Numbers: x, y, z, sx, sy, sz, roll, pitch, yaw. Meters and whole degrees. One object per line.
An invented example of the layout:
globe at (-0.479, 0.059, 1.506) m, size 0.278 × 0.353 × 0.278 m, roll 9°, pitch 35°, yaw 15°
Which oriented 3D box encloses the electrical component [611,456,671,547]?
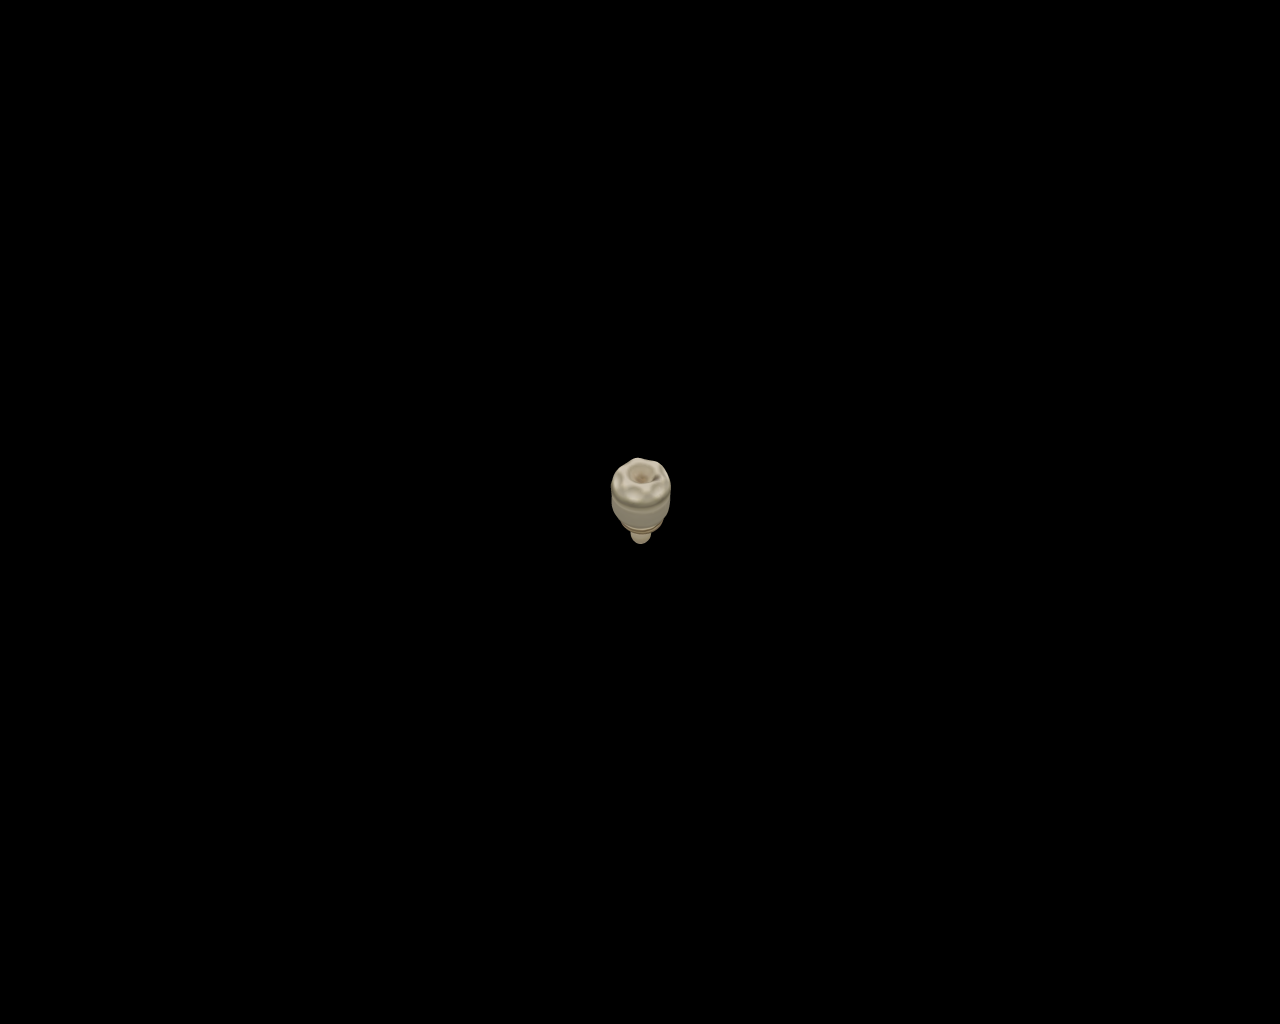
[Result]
electrical component at (0.001, -0.003, 0.650) m, size 0.035 × 0.035 × 0.061 m, roll 0°, pitch -43°, yaw 0°
